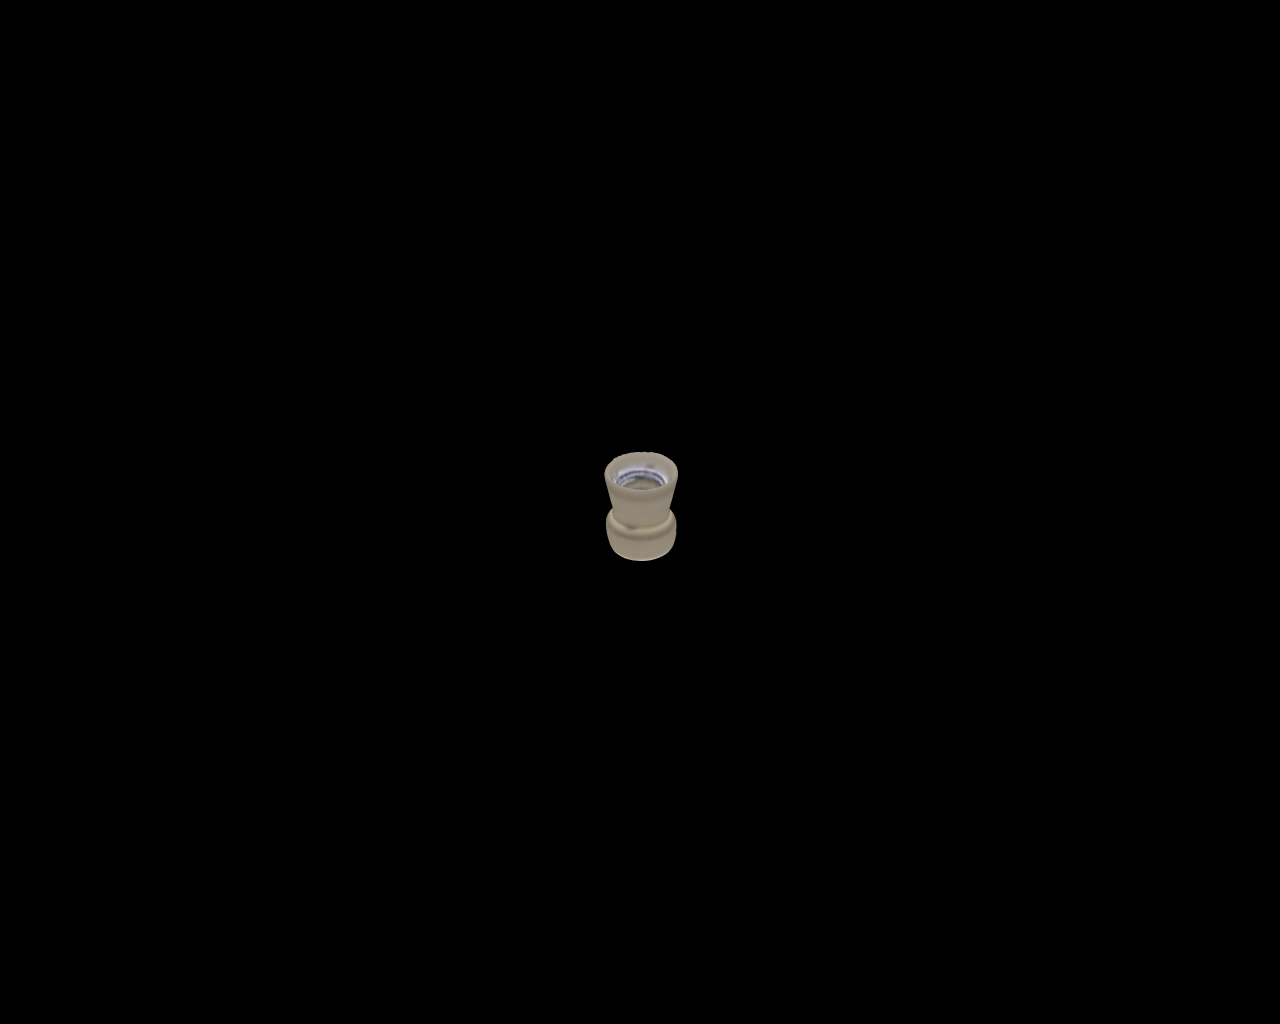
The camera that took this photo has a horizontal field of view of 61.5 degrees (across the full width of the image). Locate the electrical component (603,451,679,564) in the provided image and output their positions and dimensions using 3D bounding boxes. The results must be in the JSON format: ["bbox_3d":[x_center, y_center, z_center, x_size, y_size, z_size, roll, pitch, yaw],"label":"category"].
[{"bbox_3d":[0.001,-0.003,0.650,0.045,0.055,0.045,0,35,0],"label":"electrical component"}]
